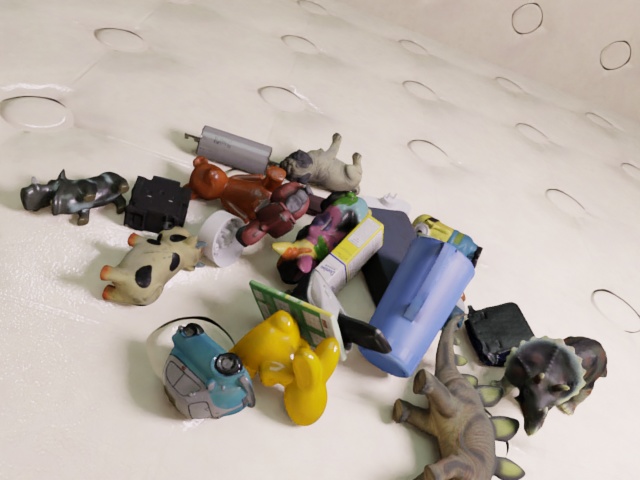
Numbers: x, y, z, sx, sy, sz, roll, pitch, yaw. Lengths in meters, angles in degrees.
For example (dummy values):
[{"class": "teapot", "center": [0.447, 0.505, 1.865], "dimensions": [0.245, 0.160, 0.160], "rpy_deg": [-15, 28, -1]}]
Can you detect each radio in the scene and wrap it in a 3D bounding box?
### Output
[{"class": "radio", "center": [0.157, 0.037, 1.163], "dimensions": [0.131, 0.073, 0.230], "rpy_deg": [2, 53, -28]}]

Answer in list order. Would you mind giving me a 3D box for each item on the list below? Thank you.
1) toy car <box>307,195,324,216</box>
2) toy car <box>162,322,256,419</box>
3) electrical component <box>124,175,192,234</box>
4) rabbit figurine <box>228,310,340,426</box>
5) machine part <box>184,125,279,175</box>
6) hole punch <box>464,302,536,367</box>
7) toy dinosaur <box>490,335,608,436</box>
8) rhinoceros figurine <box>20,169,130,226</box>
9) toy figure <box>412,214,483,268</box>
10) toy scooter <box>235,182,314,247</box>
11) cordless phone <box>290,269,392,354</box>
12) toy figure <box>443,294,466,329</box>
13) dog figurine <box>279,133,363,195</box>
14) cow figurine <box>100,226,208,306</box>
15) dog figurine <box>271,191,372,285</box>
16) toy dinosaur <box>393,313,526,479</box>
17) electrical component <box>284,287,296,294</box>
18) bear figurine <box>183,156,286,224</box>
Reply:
[{"class": "toy car", "center": [0.000, -0.078, 1.254], "dimensions": [0.202, 0.053, 0.089], "rpy_deg": [15, 23, -10]}, {"class": "toy car", "center": [-0.176, 0.203, 0.789], "dimensions": [0.162, 0.109, 0.103], "rpy_deg": [33, 55, 25]}, {"class": "electrical component", "center": [-0.320, -0.073, 1.072], "dimensions": [0.115, 0.058, 0.134], "rpy_deg": [14, 39, -16]}, {"class": "rabbit figurine", "center": [-0.039, 0.201, 0.845], "dimensions": [0.122, 0.162, 0.173], "rpy_deg": [-10, 66, -52]}, {"class": "machine part", "center": [-0.204, -0.212, 1.283], "dimensions": [0.243, 0.079, 0.079], "rpy_deg": [18, 38, -10]}, {"class": "hole punch", "center": [0.365, 0.201, 1.108], "dimensions": [0.116, 0.092, 0.142], "rpy_deg": [-11, 51, -4]}, {"class": "toy dinosaur", "center": [0.470, 0.242, 1.018], "dimensions": [0.405, 0.192, 0.131], "rpy_deg": [-11, 52, -35]}, {"class": "rhinoceros figurine", "center": [-0.453, -0.089, 1.006], "dimensions": [0.190, 0.073, 0.112], "rpy_deg": [-18, 56, -42]}, {"class": "toy figure", "center": [0.304, 0.003, 1.302], "dimensions": [0.180, 0.082, 0.089], "rpy_deg": [25, 17, 13]}, {"class": "toy scooter", "center": [-0.071, -0.055, 1.017], "dimensions": [0.184, 0.135, 0.075], "rpy_deg": [-45, 104, -33]}, {"class": "cordless phone", "center": [0.033, 0.127, 0.887], "dimensions": [0.089, 0.184, 0.146], "rpy_deg": [-39, 109, -22]}, {"class": "toy figure", "center": [0.285, 0.132, 1.160], "dimensions": [0.058, 0.064, 0.154], "rpy_deg": [-13, 31, 23]}, {"class": "dog figurine", "center": [0.006, -0.153, 1.306], "dimensions": [0.172, 0.121, 0.190], "rpy_deg": [44, 46, 6]}, {"class": "cow figurine", "center": [-0.280, 0.039, 0.940], "dimensions": [0.127, 0.085, 0.195], "rpy_deg": [18, 35, 2]}, {"class": "dog figurine", "center": [-0.002, -0.003, 1.072], "dimensions": [0.108, 0.191, 0.219], "rpy_deg": [39, 26, 14]}, {"class": "toy dinosaur", "center": [0.228, 0.297, 0.899], "dimensions": [0.198, 0.105, 0.471], "rpy_deg": [20, 46, -18]}, {"class": "electrical component", "center": [-0.044, 0.124, 0.998], "dimensions": [0.078, 0.045, 0.102], "rpy_deg": [42, 41, 19]}, {"class": "bear figurine", "center": [-0.187, -0.116, 1.140], "dimensions": [0.196, 0.132, 0.120], "rpy_deg": [25, 68, -10]}]
